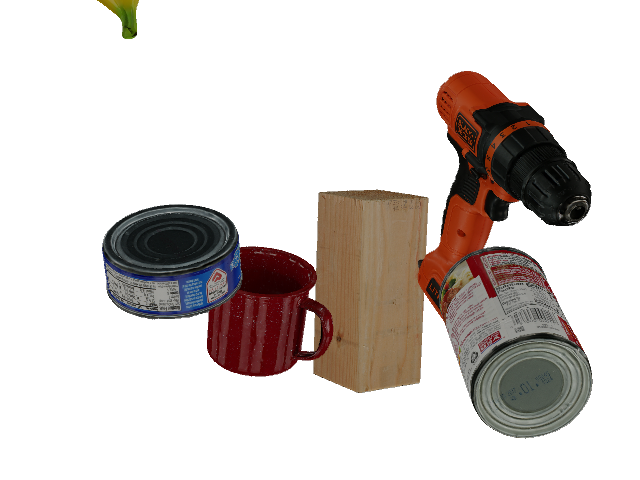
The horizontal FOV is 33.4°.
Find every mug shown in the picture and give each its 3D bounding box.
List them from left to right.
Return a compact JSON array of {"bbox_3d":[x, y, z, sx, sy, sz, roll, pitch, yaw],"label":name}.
[{"bbox_3d":[-0.042,0.064,0.898,0.117,0.081,0.093,17,26,21],"label":"mug"}]

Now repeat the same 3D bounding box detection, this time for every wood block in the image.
[{"bbox_3d":[0.054,0.051,1.173,0.090,0.206,0.091,-4,11,-35],"label":"wood block"}]

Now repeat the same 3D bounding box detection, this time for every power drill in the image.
[{"bbox_3d":[0.133,-0.012,0.806,0.057,0.188,0.184,-5,35,-18],"label":"power drill"}]

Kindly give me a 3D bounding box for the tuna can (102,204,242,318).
[{"bbox_3d":[-0.092,0.011,0.665,0.086,0.034,0.086,-1,31,0],"label":"tuna can"}]

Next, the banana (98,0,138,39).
[{"bbox_3d":[-0.211,-0.202,0.795,0.198,0.069,0.037,16,-37,18],"label":"banana"}]

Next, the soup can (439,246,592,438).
[{"bbox_3d":[0.110,0.056,0.613,0.068,0.068,0.102,0,27,-4],"label":"soup can"}]
